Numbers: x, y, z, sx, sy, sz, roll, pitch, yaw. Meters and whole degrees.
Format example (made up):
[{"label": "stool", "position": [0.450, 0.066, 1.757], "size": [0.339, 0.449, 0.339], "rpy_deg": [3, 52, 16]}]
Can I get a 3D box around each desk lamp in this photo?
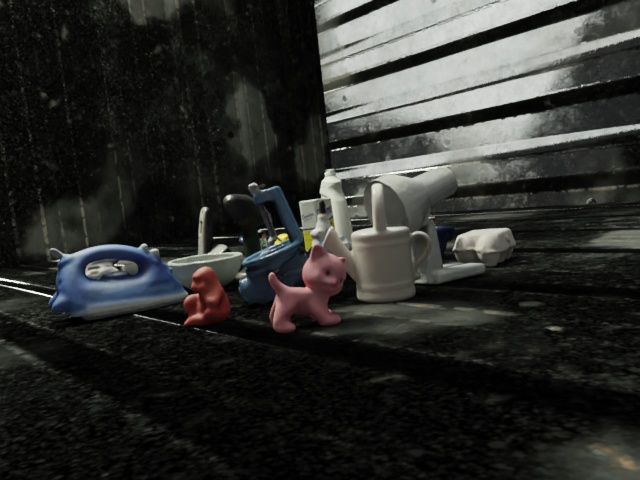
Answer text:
[{"label": "desk lamp", "position": [0.192, -0.026, 1.068], "size": [0.204, 0.213, 0.117], "rpy_deg": [-9, 6, -30]}]

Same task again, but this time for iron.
[{"label": "iron", "position": [-0.391, 0.070, 1.116], "size": [0.259, 0.141, 0.118], "rpy_deg": [-9, 6, -30]}]

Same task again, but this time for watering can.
[{"label": "watering can", "position": [0.095, 0.003, 0.965], "size": [0.173, 0.194, 0.100], "rpy_deg": [-8, 5, -15]}]

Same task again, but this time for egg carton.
[{"label": "egg carton", "position": [0.355, 0.016, 1.230], "size": [0.107, 0.069, 0.151], "rpy_deg": [-3, 6, 33]}]

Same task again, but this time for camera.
[{"label": "camera", "position": [-0.447, 0.085, 1.263], "size": [0.137, 0.101, 0.143], "rpy_deg": [-8, 5, -22]}]

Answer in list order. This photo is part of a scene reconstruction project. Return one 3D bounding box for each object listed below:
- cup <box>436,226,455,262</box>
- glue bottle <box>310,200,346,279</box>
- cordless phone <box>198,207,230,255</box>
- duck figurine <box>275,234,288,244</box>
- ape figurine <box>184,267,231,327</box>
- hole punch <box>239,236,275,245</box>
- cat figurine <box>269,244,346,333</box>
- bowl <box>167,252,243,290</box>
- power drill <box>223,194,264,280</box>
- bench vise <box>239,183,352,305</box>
[{"label": "cup", "position": [0.231, 0.020, 1.179], "size": [0.118, 0.095, 0.091], "rpy_deg": [-9, 5, -26]}, {"label": "glue bottle", "position": [0.011, 0.004, 1.189], "size": [0.078, 0.173, 0.037], "rpy_deg": [-10, 6, -38]}, {"label": "cordless phone", "position": [-0.280, 0.009, 1.446], "size": [0.094, 0.185, 0.147], "rpy_deg": [-9, 5, -26]}, {"label": "duck figurine", "position": [-0.096, 0.026, 1.603], "size": [0.078, 0.086, 0.104], "rpy_deg": [-9, 6, -31]}, {"label": "ape figurine", "position": [-0.183, 0.089, 0.918], "size": [0.076, 0.092, 0.077], "rpy_deg": [-9, 5, -28]}, {"label": "hole punch", "position": [-0.178, 0.025, 1.699], "size": [0.101, 0.091, 0.109], "rpy_deg": [-5, 5, 16]}, {"label": "cat figurine", "position": [-0.014, 0.065, 0.830], "size": [0.128, 0.118, 0.067], "rpy_deg": [-8, 5, -16]}, {"label": "bowl", "position": [-0.253, 0.075, 1.291], "size": [0.167, 0.075, 0.167], "rpy_deg": [-6, 5, 1]}, {"label": "power drill", "position": [-0.177, -0.011, 1.416], "size": [0.075, 0.208, 0.230], "rpy_deg": [-6, 5, 9]}, {"label": "bench vise", "position": [-0.054, -0.001, 1.053], "size": [0.208, 0.220, 0.121], "rpy_deg": [-9, 5, -27]}]
